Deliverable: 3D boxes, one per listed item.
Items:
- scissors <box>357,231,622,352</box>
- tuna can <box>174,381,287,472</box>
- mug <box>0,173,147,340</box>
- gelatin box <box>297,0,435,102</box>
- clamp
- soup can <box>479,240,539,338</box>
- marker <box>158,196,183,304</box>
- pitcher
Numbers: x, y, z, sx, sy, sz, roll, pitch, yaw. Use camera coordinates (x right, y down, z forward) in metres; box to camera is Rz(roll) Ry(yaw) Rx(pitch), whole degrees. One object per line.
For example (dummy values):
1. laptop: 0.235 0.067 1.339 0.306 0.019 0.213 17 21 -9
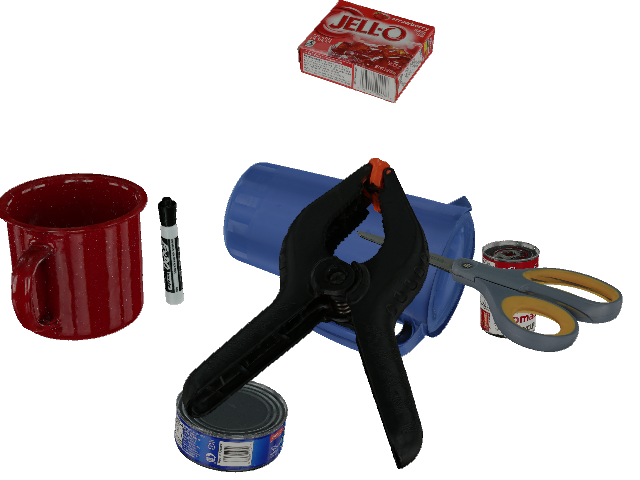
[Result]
1. scissors: 0.102 0.032 0.733 0.202 0.016 0.096 11 32 22
2. tuna can: -0.069 0.141 0.821 0.086 0.034 0.086 6 22 -3
3. mug: -0.159 0.016 0.675 0.093 0.081 0.117 7 25 12
4. gelatin box: 0.037 -0.155 0.862 0.089 0.030 0.073 22 52 19
5. clamp: 0.018 0.035 0.545 0.120 0.171 0.039 22 -26 15
6. soup can: 0.227 0.059 1.288 0.068 0.102 0.068 -1 19 0
7. marker: -0.155 0.011 1.103 0.020 0.121 0.020 -1 29 0
8. pitcher: 0.024 0.010 1.079 0.243 0.145 0.149 17 23 21
